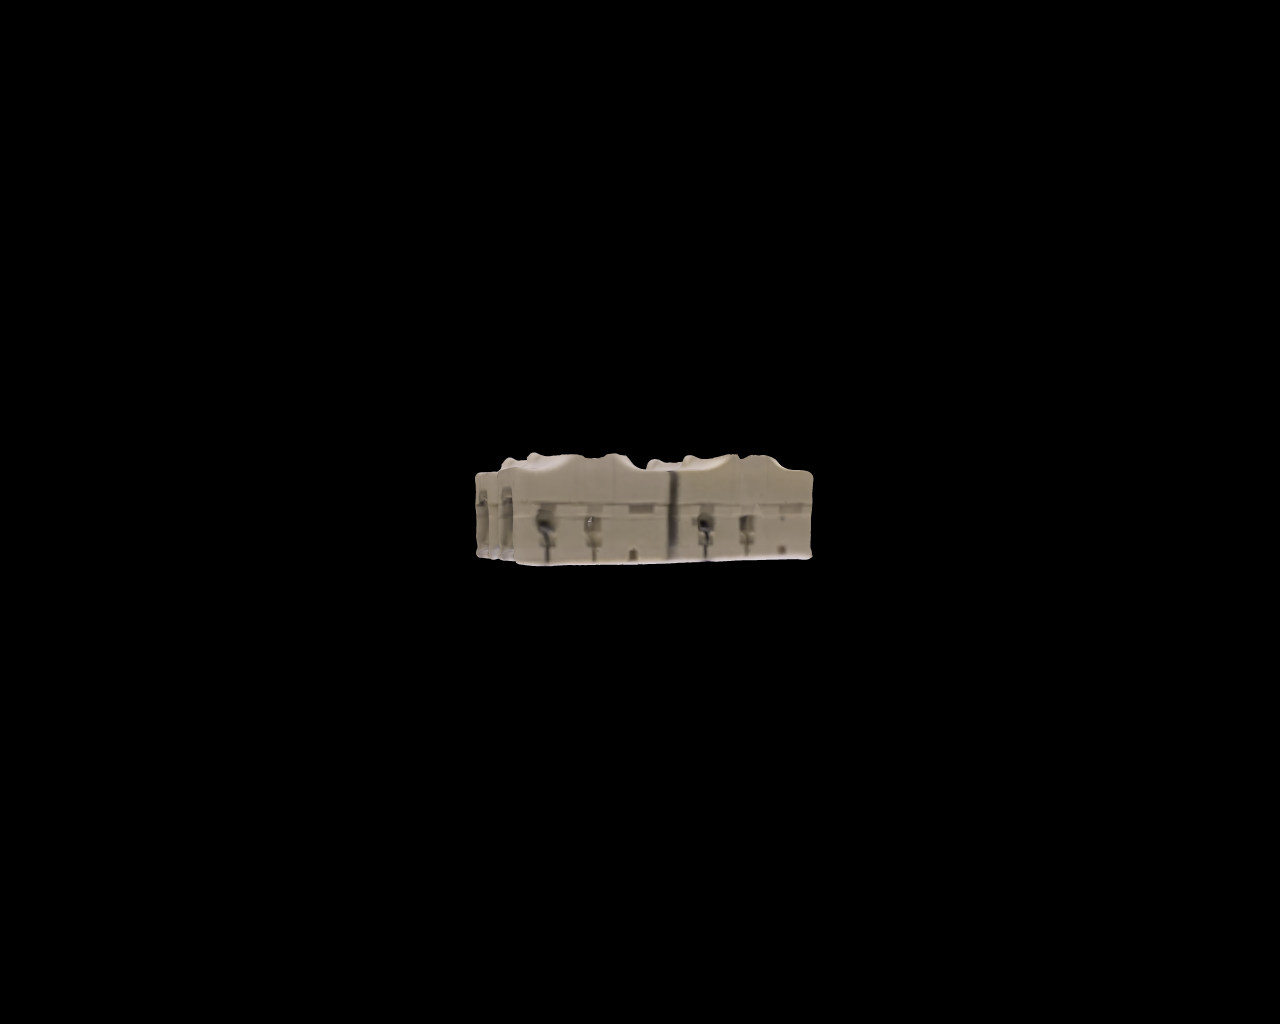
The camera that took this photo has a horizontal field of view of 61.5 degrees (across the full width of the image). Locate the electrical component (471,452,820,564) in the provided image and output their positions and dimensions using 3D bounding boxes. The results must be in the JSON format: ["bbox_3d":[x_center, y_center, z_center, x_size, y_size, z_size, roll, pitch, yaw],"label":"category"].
[{"bbox_3d":[0.001,-0.003,0.650,0.186,0.060,0.105,0,0,-21],"label":"electrical component"}]
